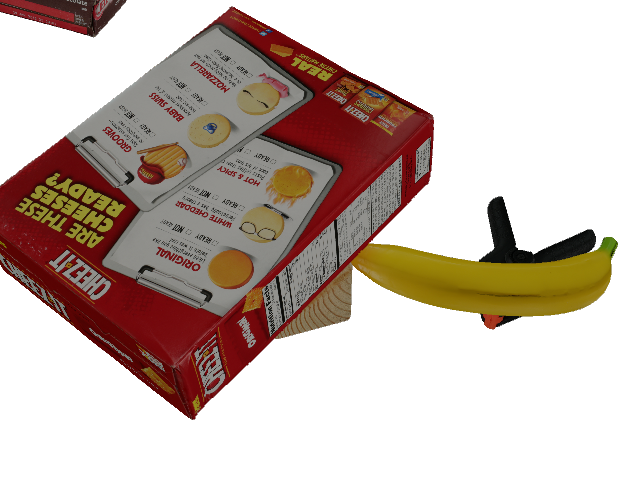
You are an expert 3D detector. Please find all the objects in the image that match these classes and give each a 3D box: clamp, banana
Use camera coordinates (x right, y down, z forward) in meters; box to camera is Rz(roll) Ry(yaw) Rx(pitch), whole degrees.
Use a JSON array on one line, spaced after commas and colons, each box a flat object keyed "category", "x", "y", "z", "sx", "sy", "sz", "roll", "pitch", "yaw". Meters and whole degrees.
[{"category": "clamp", "x": 0.201, "y": 0.020, "z": 1.120, "sx": 0.120, "sy": 0.039, "sz": 0.171, "roll": 25, "pitch": 49, "yaw": 27}, {"category": "banana", "x": 0.121, "y": 0.026, "z": 0.750, "sx": 0.197, "sy": 0.037, "sz": 0.069, "roll": 0, "pitch": 25, "yaw": -5}]

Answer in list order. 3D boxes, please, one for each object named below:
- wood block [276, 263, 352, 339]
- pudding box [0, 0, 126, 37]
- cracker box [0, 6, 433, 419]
[{"category": "wood block", "x": -0.068, "y": 0.016, "z": 1.032, "sx": 0.090, "sy": 0.090, "sz": 0.206, "roll": -12, "pitch": 20, "yaw": -36}, {"category": "pudding box", "x": -0.192, "y": -0.204, "z": 0.814, "sx": 0.090, "sy": 0.039, "sz": 0.113, "roll": 16, "pitch": 38, "yaw": 4}, {"category": "cracker box", "x": -0.062, "y": -0.025, "z": 0.623, "sx": 0.164, "sy": 0.213, "sz": 0.072, "roll": 33, "pitch": -27, "yaw": 26}]
